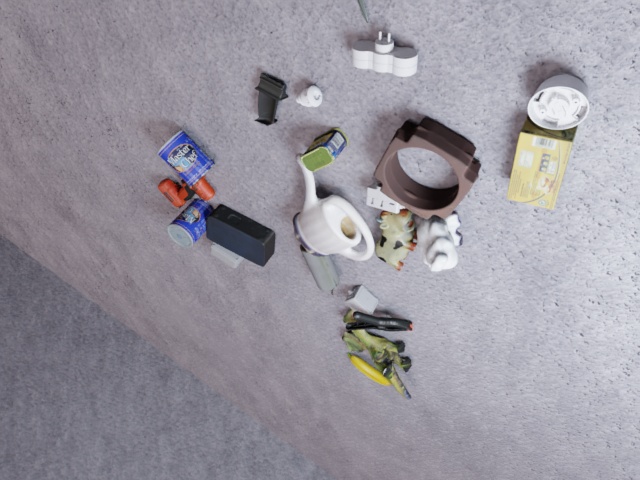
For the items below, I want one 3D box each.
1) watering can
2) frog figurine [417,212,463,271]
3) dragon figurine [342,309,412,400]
[{"bbox_3d":[0.004,-0.071,1.406,0.345,0.106,0.222,51,141,-12],"label":"watering can"},{"bbox_3d":[0.279,0.017,1.241,0.123,0.163,0.134,24,141,15],"label":"frog figurine"},{"bbox_3d":[0.181,0.390,1.787,0.245,0.124,0.402,22,142,45],"label":"dragon figurine"}]
